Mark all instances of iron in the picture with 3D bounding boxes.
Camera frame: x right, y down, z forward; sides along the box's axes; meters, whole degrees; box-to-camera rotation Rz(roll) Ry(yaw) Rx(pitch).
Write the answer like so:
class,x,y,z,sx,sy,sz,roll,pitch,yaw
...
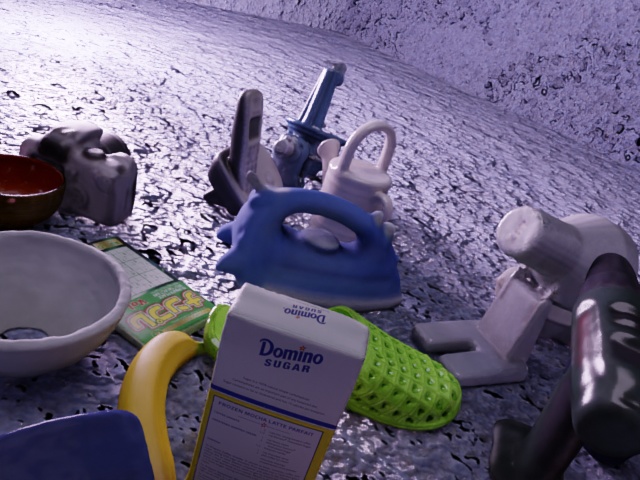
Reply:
class,x,y,z,sx,sy,sz,roll,pitch,yaw
iron,0.007,0.003,0.711,0.259,0.141,0.118,11,27,-17

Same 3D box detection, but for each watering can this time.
class,x,y,z,sx,sy,sz,roll,pitch,yaw
watering can,0.051,-0.092,0.864,0.172,0.194,0.101,31,28,23

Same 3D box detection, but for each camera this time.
class,x,y,z,sx,sy,sz,roll,pitch,yaw
camera,-0.297,-0.104,0.759,0.143,0.101,0.137,22,26,6

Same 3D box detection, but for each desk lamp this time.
class,x,y,z,sx,sy,sz,roll,pitch,yaw
desk lamp,0.247,0.061,0.677,0.204,0.213,0.117,2,31,-31

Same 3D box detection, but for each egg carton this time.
class,x,y,z,sx,sy,sz,roll,pitch,yaw
egg carton,0.329,0.096,0.829,0.150,0.069,0.107,18,26,-2

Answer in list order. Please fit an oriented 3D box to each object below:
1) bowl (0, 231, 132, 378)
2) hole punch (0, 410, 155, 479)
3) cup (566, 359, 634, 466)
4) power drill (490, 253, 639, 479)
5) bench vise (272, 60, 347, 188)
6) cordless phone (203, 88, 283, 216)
class,x,y,z,sx,sy,sz,roll,pitch,yaw
bowl,-0.253,0.064,0.493,0.167,0.075,0.167,15,26,-8
hole punch,-0.148,0.168,0.342,0.109,0.091,0.100,-5,35,-40
cup,0.307,0.185,0.612,0.117,0.095,0.092,28,27,18
power drill,0.236,0.136,0.530,0.075,0.208,0.230,23,26,9
bench vise,-0.005,-0.197,1.000,0.121,0.220,0.207,18,26,-3
cordless phone,-0.098,-0.139,0.865,0.094,0.185,0.148,23,26,9
